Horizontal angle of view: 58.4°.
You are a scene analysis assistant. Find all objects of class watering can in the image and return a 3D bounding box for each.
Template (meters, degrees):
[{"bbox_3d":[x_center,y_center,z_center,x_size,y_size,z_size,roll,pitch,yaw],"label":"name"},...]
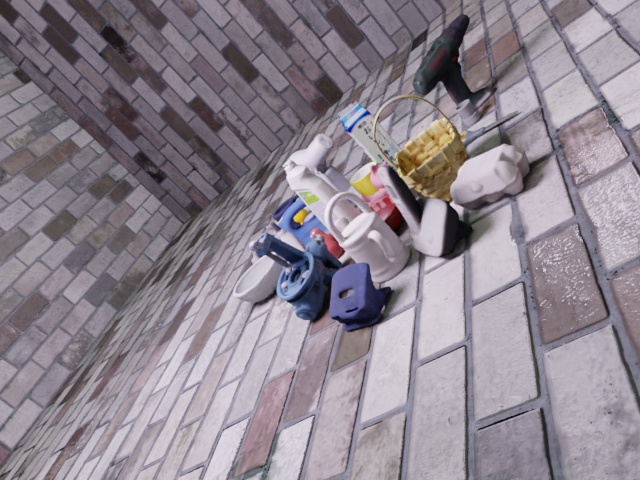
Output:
[{"bbox_3d":[0.081,-0.012,1.160,0.172,0.194,0.101,-18,31,54],"label":"watering can"}]

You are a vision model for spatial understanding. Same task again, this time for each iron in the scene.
[{"bbox_3d":[-0.022,-0.068,1.607,0.258,0.142,0.118,-46,18,-6],"label":"iron"}]

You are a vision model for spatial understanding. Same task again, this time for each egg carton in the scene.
[{"bbox_3d":[0.319,-0.117,1.084,0.150,0.069,0.107,-23,27,48],"label":"egg carton"}]

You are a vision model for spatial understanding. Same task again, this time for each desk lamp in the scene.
[{"bbox_3d":[0.026,-0.205,1.698,0.202,0.214,0.118,-25,25,45],"label":"desk lamp"}]

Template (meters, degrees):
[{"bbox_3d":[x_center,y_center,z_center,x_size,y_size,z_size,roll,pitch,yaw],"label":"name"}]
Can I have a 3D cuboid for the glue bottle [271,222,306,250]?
[{"bbox_3d":[-0.063,0.015,1.453,0.037,0.173,0.078,-41,18,7],"label":"glue bottle"}]

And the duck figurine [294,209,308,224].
[{"bbox_3d":[-0.048,-0.063,1.747,0.077,0.086,0.104,-44,17,1],"label":"duck figurine"}]

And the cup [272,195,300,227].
[{"bbox_3d":[-0.082,-0.084,1.856,0.118,0.095,0.091,-44,18,-1],"label":"cup"}]

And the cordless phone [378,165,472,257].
[{"bbox_3d":[0.180,-0.060,1.068,0.094,0.185,0.147,-46,18,-7],"label":"cordless phone"}]

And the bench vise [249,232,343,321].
[{"bbox_3d":[-0.061,0.049,1.292,0.121,0.220,0.207,-36,19,24],"label":"bench vise"}]

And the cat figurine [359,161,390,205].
[{"bbox_3d":[0.149,-0.132,1.413,0.128,0.118,0.067,-47,18,-11],"label":"cat figurine"}]

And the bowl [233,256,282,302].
[{"bbox_3d":[-0.159,0.117,1.597,0.167,0.075,0.167,-39,18,16],"label":"bowl"}]

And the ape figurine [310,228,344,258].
[{"bbox_3d":[0.013,0.005,1.443,0.077,0.092,0.076,-39,18,14],"label":"ape figurine"}]

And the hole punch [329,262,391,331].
[{"bbox_3d":[0.067,0.108,1.089,0.108,0.091,0.101,-26,25,45],"label":"hole punch"}]

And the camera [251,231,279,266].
[{"bbox_3d":[-0.156,0.029,1.751,0.143,0.101,0.136,-46,18,-8],"label":"camera"}]

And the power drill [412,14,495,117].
[{"bbox_3d":[0.361,-0.445,1.514,0.230,0.209,0.075,-46,18,-6],"label":"power drill"}]
